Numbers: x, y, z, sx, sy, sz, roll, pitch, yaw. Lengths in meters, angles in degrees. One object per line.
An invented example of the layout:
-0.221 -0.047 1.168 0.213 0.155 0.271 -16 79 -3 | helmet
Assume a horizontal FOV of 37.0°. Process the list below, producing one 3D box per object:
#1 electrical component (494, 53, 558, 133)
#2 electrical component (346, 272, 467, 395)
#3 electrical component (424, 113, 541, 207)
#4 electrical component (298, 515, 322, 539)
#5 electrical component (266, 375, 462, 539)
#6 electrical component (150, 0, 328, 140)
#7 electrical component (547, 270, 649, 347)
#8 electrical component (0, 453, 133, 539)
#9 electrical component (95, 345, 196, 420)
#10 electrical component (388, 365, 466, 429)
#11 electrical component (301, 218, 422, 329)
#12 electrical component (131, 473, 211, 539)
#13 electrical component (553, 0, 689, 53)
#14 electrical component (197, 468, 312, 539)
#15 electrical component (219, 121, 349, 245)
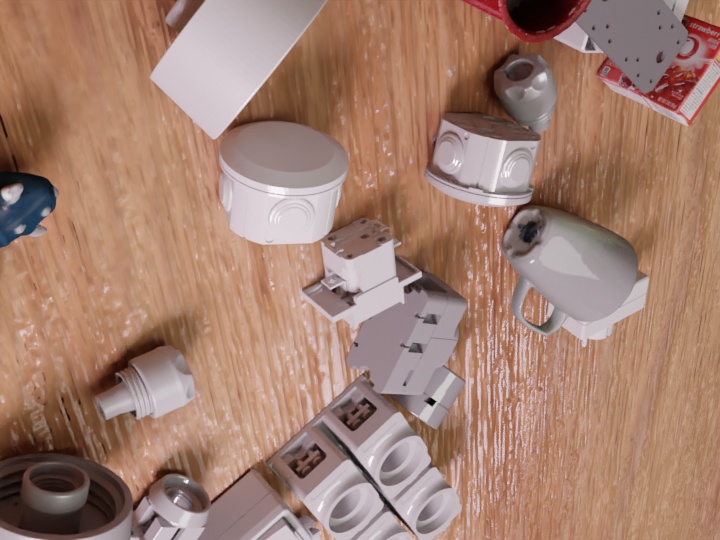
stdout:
0.127 -0.129 0.805 0.043 0.043 0.062 -43 140 -8 | electrical component
0.040 0.050 0.852 0.056 0.050 0.089 9 113 -44 | electrical component
0.090 -0.080 0.781 0.080 0.080 0.051 -7 118 -39 | electrical component
-0.057 0.234 0.911 0.046 0.040 0.040 -27 134 -31 | electrical component
0.013 0.189 0.923 0.105 0.060 0.186 -42 138 -10 | electrical component
-0.070 -0.132 0.585 0.060 0.108 0.108 38 91 -12 | electrical component
0.221 0.039 1.008 0.083 0.047 0.075 -23 132 -28 | electrical component
-0.196 0.157 0.683 0.108 0.108 0.060 -3 115 -40 | electrical component
-0.144 0.079 0.717 0.062 0.043 0.043 -24 132 -25 | electrical component
0.056 0.098 0.900 0.047 0.055 0.055 -54 139 -2 | electrical component
0.000 0.000 0.788 0.081 0.042 0.063 -27 130 -25 | electrical component
-0.142 0.185 0.795 0.066 0.048 0.055 15 116 -46 | electrical component
0.194 -0.218 0.789 0.109 0.056 0.108 -9 125 -37 | electrical component
-0.094 0.218 0.850 0.096 0.061 0.061 -40 138 -12 | electrical component
-0.049 -0.056 0.675 0.080 0.080 0.051 -17 134 -32 | electrical component
